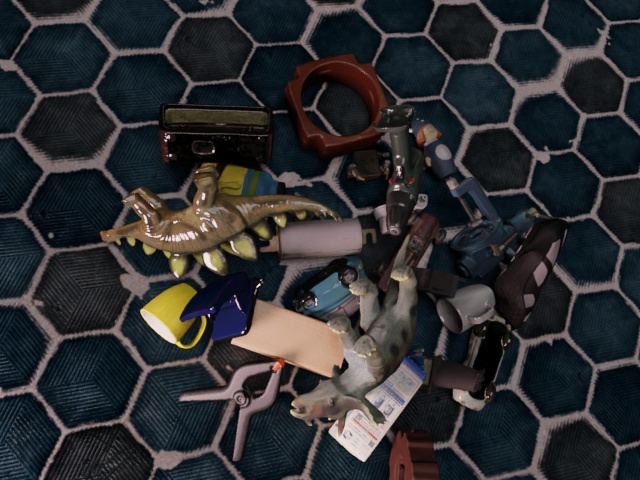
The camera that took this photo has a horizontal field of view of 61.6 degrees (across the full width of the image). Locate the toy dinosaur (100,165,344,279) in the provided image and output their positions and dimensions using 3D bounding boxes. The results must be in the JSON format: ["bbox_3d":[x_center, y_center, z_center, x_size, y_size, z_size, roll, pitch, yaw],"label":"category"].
[{"bbox_3d":[-0.200,-0.038,1.009,0.472,0.105,0.198,-12,112,12],"label":"toy dinosaur"}]

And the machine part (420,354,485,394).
[{"bbox_3d":[0.254,0.268,1.057,0.039,0.139,0.084,36,61,-47],"label":"machine part"}]

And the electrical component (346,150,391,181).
[{"bbox_3d":[0.108,-0.160,1.166,0.102,0.045,0.078,-1,78,-10],"label":"electrical component"}]

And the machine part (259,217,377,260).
[{"bbox_3d":[-0.002,-0.003,1.093,0.243,0.079,0.079,-5,77,-10],"label":"machine part"}]

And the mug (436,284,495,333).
[{"bbox_3d":[0.312,0.134,1.101,0.107,0.110,0.080,-27,104,-22],"label":"mug"}]

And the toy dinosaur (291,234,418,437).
[{"bbox_3d":[0.112,0.179,0.984,0.131,0.191,0.405,12,43,35],"label":"toy dinosaur"}]

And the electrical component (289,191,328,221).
[{"bbox_3d":[-0.030,-0.058,1.130,0.094,0.021,0.063,43,74,1],"label":"electrical component"}]

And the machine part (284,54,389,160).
[{"bbox_3d":[0.036,-0.287,1.165,0.201,0.087,0.201,-17,80,-15],"label":"machine part"}]

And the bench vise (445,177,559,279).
[{"bbox_3d":[0.355,-0.042,1.133,0.224,0.129,0.240,-35,101,0],"label":"bench vise"}]

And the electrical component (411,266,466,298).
[{"bbox_3d":[0.242,0.087,1.091,0.119,0.075,0.047,17,84,-36],"label":"electrical component"}]

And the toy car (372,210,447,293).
[{"bbox_3d":[0.190,0.027,1.133,0.089,0.053,0.202,37,72,-3],"label":"toy car"}]

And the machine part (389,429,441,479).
[{"bbox_3d":[0.165,0.433,0.966,0.056,0.179,0.179,7,76,-5],"label":"machine part"}]

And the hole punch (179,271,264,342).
[{"bbox_3d":[-0.180,0.110,0.969,0.092,0.142,0.116,33,51,-32],"label":"hole punch"}]

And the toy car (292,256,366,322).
[{"bbox_3d":[0.031,0.108,1.062,0.162,0.109,0.103,-37,102,-7],"label":"toy car"}]

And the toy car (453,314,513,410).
[{"bbox_3d":[0.334,0.246,1.102,0.073,0.056,0.201,27,71,-4],"label":"toy car"}]

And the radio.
[{"bbox_3d":[-0.207,-0.214,1.081,0.230,0.073,0.131,-2,38,-9],"label":"radio"}]

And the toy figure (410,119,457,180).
[{"bbox_3d":[0.252,-0.209,1.199,0.064,0.058,0.154,-13,74,-51],"label":"toy figure"}]

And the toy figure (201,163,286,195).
[{"bbox_3d":[-0.158,-0.112,1.092,0.180,0.082,0.089,8,56,0],"label":"toy figure"}]

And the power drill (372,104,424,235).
[{"bbox_3d":[0.163,-0.152,1.080,0.086,0.207,0.232,-3,38,25],"label":"power drill"}]

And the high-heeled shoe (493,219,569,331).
[{"bbox_3d":[0.438,0.070,1.101,0.145,0.248,0.086,-28,44,-22],"label":"high-heeled shoe"}]
